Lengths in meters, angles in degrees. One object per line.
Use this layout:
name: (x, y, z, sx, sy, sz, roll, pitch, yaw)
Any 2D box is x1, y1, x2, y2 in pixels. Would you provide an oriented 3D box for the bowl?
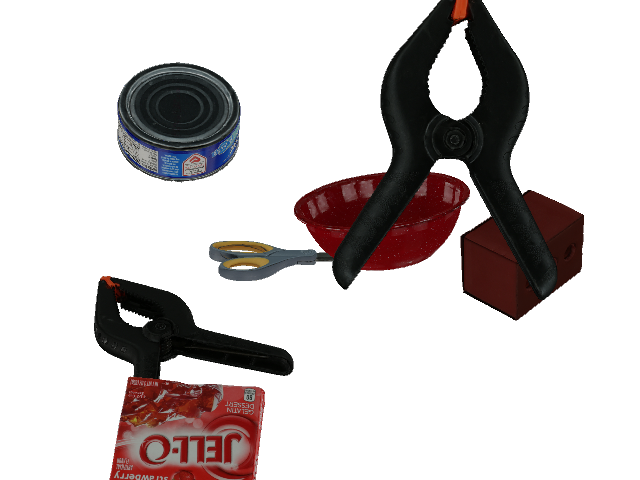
bowl: (0.059, -0.014, 0.981, 0.162, 0.055, 0.162, -8, 20, 2)

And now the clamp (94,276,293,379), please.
clamp: (-0.137, 0.093, 0.993, 0.164, 0.036, 0.210, -17, 40, -30)

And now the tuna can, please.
tuna can: (-0.098, -0.084, 0.742, 0.086, 0.086, 0.034, 0, -38, -9)

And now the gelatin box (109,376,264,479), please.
gelatin box: (-0.083, 0.127, 0.671, 0.089, 0.073, 0.030, 5, -32, 0)

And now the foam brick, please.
foam brick: (0.144, 0.010, 0.759, 0.078, 0.053, 0.051, -33, 42, -31)

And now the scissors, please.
scissors: (-0.024, 0.025, 1.151, 0.202, 0.016, 0.096, 5, 22, 5)

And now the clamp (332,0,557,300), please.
clamp: (0.061, -0.048, 0.574, 0.120, 0.171, 0.039, -6, 1, -4)
